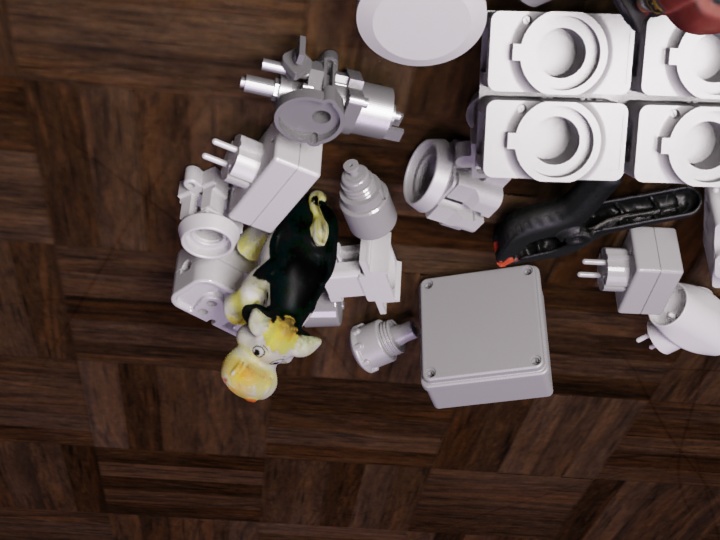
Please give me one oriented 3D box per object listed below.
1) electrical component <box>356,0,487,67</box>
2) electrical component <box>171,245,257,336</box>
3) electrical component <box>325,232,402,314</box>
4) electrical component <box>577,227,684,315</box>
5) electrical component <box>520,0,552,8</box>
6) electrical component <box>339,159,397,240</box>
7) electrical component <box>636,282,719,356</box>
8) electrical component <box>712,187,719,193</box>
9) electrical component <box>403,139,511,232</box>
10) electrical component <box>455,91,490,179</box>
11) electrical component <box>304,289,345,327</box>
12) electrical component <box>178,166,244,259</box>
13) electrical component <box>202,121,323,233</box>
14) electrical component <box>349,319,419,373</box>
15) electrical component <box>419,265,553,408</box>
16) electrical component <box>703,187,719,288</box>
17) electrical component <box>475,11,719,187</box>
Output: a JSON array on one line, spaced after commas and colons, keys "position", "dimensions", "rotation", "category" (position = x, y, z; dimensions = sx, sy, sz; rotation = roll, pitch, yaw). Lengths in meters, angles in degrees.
[{"position": [0.038, -0.171, 0.673], "dimensions": [0.080, 0.051, 0.080], "rotation": [1, 145, 1], "category": "electrical component"}, {"position": [-0.111, 0.012, 0.927], "dimensions": [0.095, 0.059, 0.054], "rotation": [31, 135, -35], "category": "electrical component"}, {"position": [0.000, 0.000, 0.924], "dimensions": [0.064, 0.042, 0.081], "rotation": [-4, 144, 14], "category": "electrical component"}, {"position": [0.224, 0.000, 0.911], "dimensions": [0.077, 0.047, 0.065], "rotation": [3, 145, -2], "category": "electrical component"}, {"position": [0.114, -0.192, 0.647], "dimensions": [0.066, 0.048, 0.055], "rotation": [28, 129, -32], "category": "electrical component"}, {"position": [0.003, -0.057, 0.843], "dimensions": [0.040, 0.040, 0.078], "rotation": [-8, 143, 12], "category": "electrical component"}, {"position": [0.291, 0.052, 0.986], "dimensions": [0.077, 0.044, 0.079], "rotation": [26, 138, -31], "category": "electrical component"}, {"position": [0.240, -0.086, 0.767], "dimensions": [0.138, 0.073, 0.052], "rotation": [15, 142, -18], "category": "electrical component"}, {"position": [0.070, -0.066, 0.815], "dimensions": [0.057, 0.058, 0.078], "rotation": [16, 142, -23], "category": "electrical component"}, {"position": [0.101, -0.099, 0.768], "dimensions": [0.066, 0.055, 0.048], "rotation": [-3, 144, 5], "category": "electrical component"}, {"position": [-0.050, 0.032, 0.970], "dimensions": [0.078, 0.040, 0.040], "rotation": [-3, 144, 6], "category": "electrical component"}, {"position": [-0.118, -0.043, 0.854], "dimensions": [0.048, 0.055, 0.066], "rotation": [-19, 140, 26], "category": "electrical component"}, {"position": [-0.081, -0.078, 0.810], "dimensions": [0.076, 0.047, 0.083], "rotation": [20, 141, -23], "category": "electrical component"}, {"position": [0.024, 0.066, 1.015], "dimensions": [0.062, 0.048, 0.048], "rotation": [-23, 138, 20], "category": "electrical component"}, {"position": [0.110, 0.059, 0.945], "dimensions": [0.109, 0.108, 0.056], "rotation": [-8, 146, 13], "category": "electrical component"}, {"position": [0.306, -0.028, 0.862], "dimensions": [0.050, 0.055, 0.089], "rotation": [-7, 144, 11], "category": "electrical component"}, {"position": [0.173, -0.112, 0.697], "dimensions": [0.186, 0.060, 0.105], "rotation": [1, 103, 0], "category": "electrical component"}]
